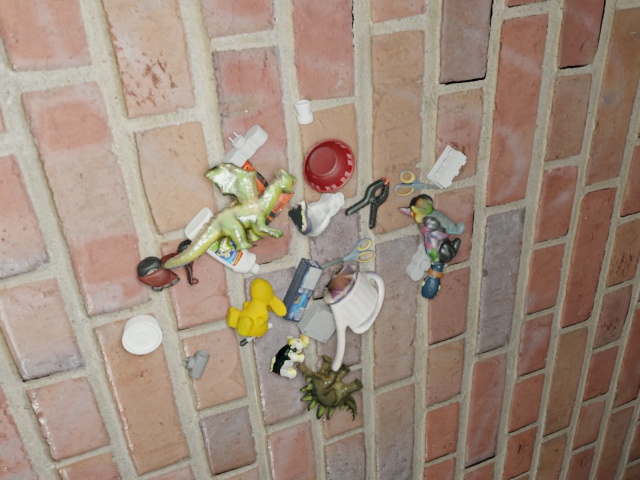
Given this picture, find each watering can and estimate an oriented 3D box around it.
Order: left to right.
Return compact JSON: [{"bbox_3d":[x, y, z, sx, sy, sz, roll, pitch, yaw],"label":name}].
[{"bbox_3d":[0.093,0.231,1.673,0.221,0.104,0.353,49,63,-28],"label":"watering can"}]

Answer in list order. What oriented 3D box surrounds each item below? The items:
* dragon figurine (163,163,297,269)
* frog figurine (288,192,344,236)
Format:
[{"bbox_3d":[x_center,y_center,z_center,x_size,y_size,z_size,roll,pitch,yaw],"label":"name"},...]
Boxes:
[{"bbox_3d":[-0.241,-0.085,1.378,0.412,0.123,0.240,-18,103,-19],"label":"dragon figurine"},{"bbox_3d":[0.005,-0.077,1.531,0.160,0.125,0.134,-11,151,-28],"label":"frog figurine"}]
